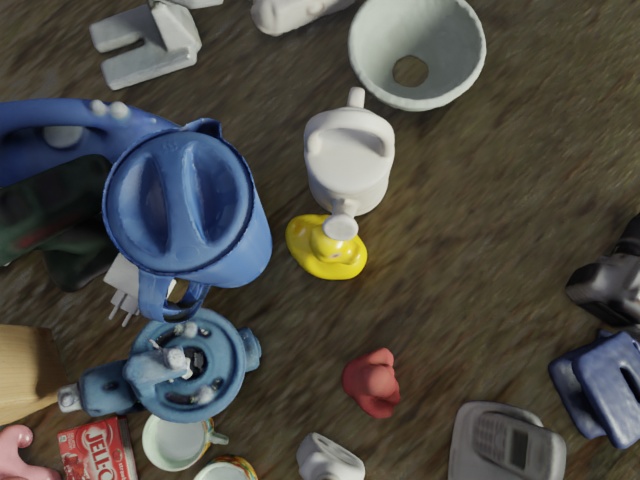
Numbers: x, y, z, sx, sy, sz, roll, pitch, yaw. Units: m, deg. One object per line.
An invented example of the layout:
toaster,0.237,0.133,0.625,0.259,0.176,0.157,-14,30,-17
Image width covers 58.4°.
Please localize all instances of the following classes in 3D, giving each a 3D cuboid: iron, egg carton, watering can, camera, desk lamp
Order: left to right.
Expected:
iron,-0.298,-0.133,0.682,0.258,0.141,0.118,-8,79,1
desk lamp,-0.202,-0.289,0.672,0.203,0.213,0.118,-21,79,-2
egg carton,-0.026,-0.332,0.747,0.150,0.069,0.107,-24,79,-3
watering can,0.034,-0.088,0.635,0.101,0.194,0.173,-15,79,-1
camera,0.380,0.040,0.646,0.143,0.101,0.137,32,82,8

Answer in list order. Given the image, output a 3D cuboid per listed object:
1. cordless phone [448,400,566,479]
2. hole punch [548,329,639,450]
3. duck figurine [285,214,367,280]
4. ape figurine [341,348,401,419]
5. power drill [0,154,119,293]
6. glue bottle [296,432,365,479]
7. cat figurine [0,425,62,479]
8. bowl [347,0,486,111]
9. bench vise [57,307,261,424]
cordless phone,0.189,0.242,0.572,0.094,0.185,0.148,5,79,3
hole punch,0.324,0.160,0.631,0.101,0.091,0.108,-25,79,-3
duck figurine,0.006,0.002,0.674,0.104,0.086,0.077,28,82,7
ape figurine,0.062,0.158,0.640,0.076,0.092,0.078,20,81,6
power drill,-0.305,-0.001,0.623,0.229,0.208,0.075,-34,80,-4
glue bottle,0.009,0.239,0.585,0.078,0.173,0.037,31,82,8
cat figurine,-0.343,0.270,0.620,0.067,0.118,0.127,-42,81,-6
bowl,0.117,-0.230,0.720,0.167,0.075,0.167,0,79,2
bench vise,-0.170,0.148,0.585,0.207,0.220,0.121,-34,80,-4
